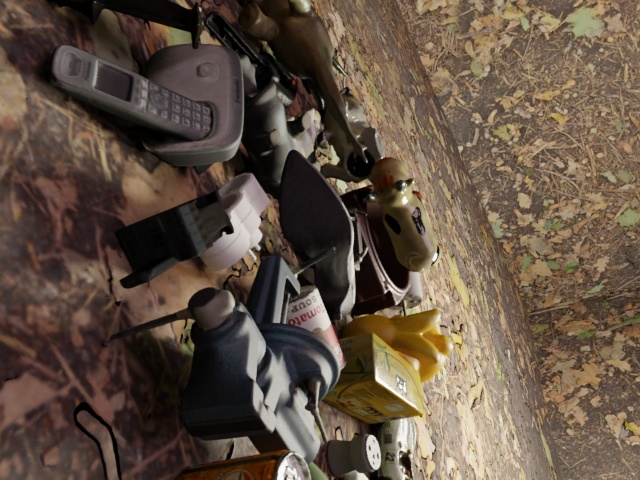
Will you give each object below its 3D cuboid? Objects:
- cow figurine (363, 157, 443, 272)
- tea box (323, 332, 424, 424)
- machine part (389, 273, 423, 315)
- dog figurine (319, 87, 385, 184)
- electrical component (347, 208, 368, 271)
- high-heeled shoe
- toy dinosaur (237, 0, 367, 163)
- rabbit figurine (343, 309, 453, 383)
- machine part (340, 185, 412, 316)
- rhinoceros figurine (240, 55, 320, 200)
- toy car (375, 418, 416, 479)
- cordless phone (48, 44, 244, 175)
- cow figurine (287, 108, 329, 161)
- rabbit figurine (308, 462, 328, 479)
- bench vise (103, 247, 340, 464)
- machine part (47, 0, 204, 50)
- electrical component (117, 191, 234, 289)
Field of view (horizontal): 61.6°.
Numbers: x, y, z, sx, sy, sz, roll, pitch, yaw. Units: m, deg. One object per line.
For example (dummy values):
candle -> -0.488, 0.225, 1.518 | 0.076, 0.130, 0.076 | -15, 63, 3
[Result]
cow figurine -> 0.132, -0.039, 0.866 | 0.127, 0.086, 0.194 | -43, 113, -71
tea box -> 0.067, 0.194, 0.739 | 0.169, 0.098, 0.068 | 47, 34, -46
machine part -> 0.153, 0.047, 1.058 | 0.079, 0.079, 0.243 | 40, 39, -50
dog figurine -> 0.064, -0.188, 0.977 | 0.172, 0.121, 0.190 | 61, 24, -12
electrical component -> 0.034, -0.004, 0.791 | 0.045, 0.078, 0.102 | 38, 53, -73
high-heeled shoe -> -0.001, -0.002, 0.718 | 0.145, 0.086, 0.248 | -106, -176, -77
toy dinosaur -> -0.032, -0.310, 0.830 | 0.198, 0.105, 0.472 | 41, 25, -49
rabbit figurine -> 0.117, 0.166, 0.835 | 0.173, 0.162, 0.122 | 28, 58, -33
machine part -> 0.081, 0.013, 0.919 | 0.201, 0.087, 0.201 | 68, 24, -3
rhinoceros figurine -> -0.071, -0.139, 0.679 | 0.073, 0.112, 0.190 | -44, 133, -27
toy car -> 0.113, 0.321, 0.791 | 0.073, 0.056, 0.202 | 51, 31, -38
cordless phone -> -0.168, -0.156, 0.530 | 0.184, 0.089, 0.146 | 21, 53, -40
cow figurine -> -0.030, -0.146, 0.817 | 0.167, 0.068, 0.098 | -46, 120, -60
rabbit figurine -> -0.005, 0.284, 0.499 | 0.159, 0.121, 0.170 | 52, 15, -24
bench vise -> -0.055, 0.092, 0.513 | 0.223, 0.129, 0.241 | 54, 25, -30
machine part -> -0.181, -0.228, 0.520 | 0.139, 0.039, 0.084 | 15, 43, -16
electrical component -> -0.137, -0.001, 0.476 | 0.047, 0.075, 0.119 | 68, 27, -9
